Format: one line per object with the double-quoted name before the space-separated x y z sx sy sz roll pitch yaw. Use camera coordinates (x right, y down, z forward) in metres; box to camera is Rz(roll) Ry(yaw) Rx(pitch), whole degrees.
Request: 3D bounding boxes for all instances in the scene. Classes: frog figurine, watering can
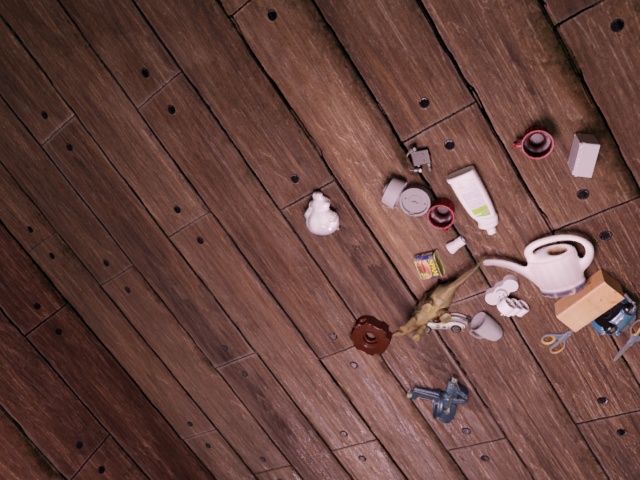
"frog figurine" 0.006 -0.098 1.945 0.138 0.125 0.156 20 135 33
"watering can" 0.760 0.099 1.765 0.345 0.106 0.222 -19 109 26
